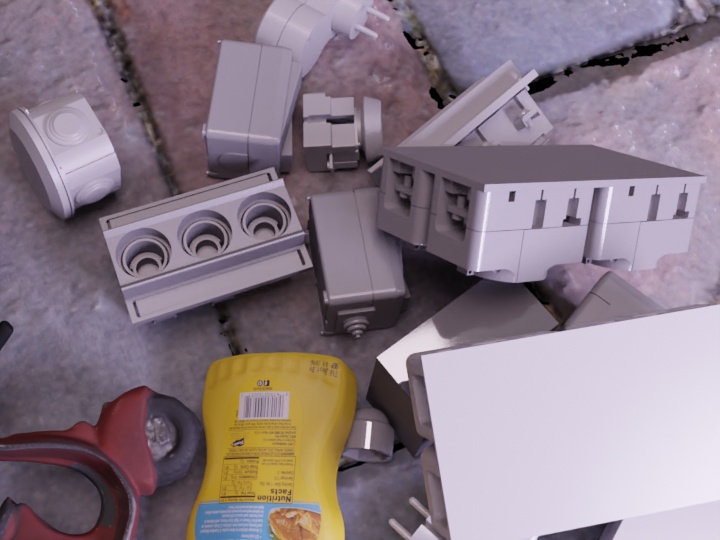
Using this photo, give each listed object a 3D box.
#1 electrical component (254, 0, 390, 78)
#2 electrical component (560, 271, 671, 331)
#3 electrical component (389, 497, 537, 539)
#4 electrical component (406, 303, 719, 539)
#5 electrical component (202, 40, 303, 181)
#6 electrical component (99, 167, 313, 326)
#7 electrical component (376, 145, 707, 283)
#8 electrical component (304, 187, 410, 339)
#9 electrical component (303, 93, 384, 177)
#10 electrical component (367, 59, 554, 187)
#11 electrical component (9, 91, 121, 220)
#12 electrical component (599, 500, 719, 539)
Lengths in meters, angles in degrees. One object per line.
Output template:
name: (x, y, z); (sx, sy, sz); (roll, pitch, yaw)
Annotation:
electrical component: (-0.014, -0.200, 0.818); (0.074, 0.052, 0.138); (29, 66, 8)
electrical component: (0.165, 0.046, 0.699); (0.062, 0.096, 0.061); (37, 68, 12)
electrical component: (0.052, 0.172, 0.660); (0.076, 0.047, 0.083); (40, 69, 20)
electrical component: (0.127, 0.084, 0.611); (0.186, 0.060, 0.105); (-9, 88, -8)
electrical component: (-0.075, -0.118, 0.771); (0.061, 0.061, 0.096); (6, 66, -2)
electrical component: (-0.103, -0.012, 0.721); (0.121, 0.063, 0.078); (-18, 69, -12)
electrical component: (0.116, -0.040, 0.695); (0.186, 0.060, 0.105); (-5, 19, -33)
electrical component: (0.000, 0.000, 0.724); (0.061, 0.061, 0.096); (-7, 67, -8)
electrical component: (-0.011, -0.100, 0.778); (0.055, 0.048, 0.066); (-3, 66, 2)
electrical component: (0.075, -0.086, 0.767); (0.121, 0.079, 0.063); (-40, 97, -20)
electrical component: (-0.202, -0.079, 0.734); (0.051, 0.080, 0.080); (-28, 71, -21)
electrical component: (0.213, 0.167, 0.668); (0.105, 0.060, 0.186); (31, 67, 9)
